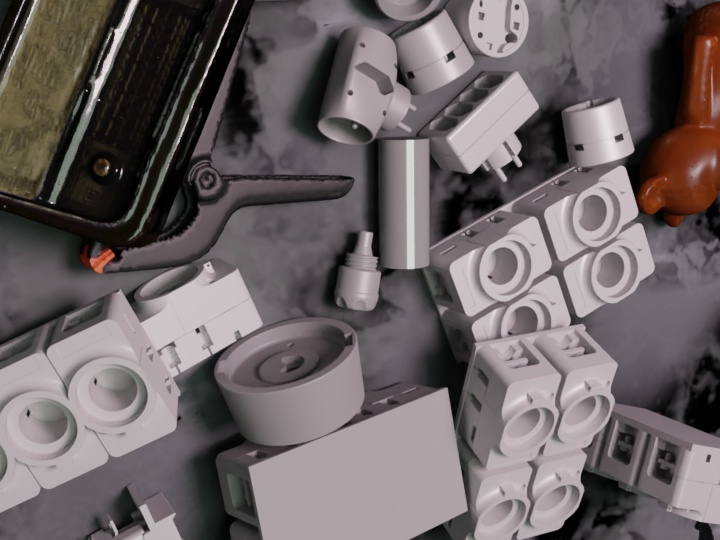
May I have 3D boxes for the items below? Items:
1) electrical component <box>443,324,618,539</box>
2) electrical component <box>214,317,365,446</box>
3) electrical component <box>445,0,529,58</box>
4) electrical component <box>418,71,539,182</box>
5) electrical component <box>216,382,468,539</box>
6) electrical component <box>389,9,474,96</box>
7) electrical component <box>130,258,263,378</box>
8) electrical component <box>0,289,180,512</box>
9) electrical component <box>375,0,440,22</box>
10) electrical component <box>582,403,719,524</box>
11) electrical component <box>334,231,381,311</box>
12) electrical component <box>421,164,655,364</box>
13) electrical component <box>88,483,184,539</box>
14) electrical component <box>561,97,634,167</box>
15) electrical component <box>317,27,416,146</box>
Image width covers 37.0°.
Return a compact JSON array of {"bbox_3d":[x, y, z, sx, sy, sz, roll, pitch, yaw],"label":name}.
[{"bbox_3d":[0.135,0.144,0.888,0.105,0.060,0.186,-8,126,-25],"label":"electrical component"},{"bbox_3d":[-0.048,0.087,0.799,0.108,0.108,0.060,-24,115,-21],"label":"electrical component"},{"bbox_3d":[0.097,-0.196,0.850,0.055,0.047,0.055,-5,102,-26],"label":"electrical component"},{"bbox_3d":[0.105,-0.106,0.871,0.083,0.047,0.075,-44,116,-13],"label":"electrical component"},{"bbox_3d":[-0.013,0.165,0.837,0.186,0.060,0.105,-17,102,-34],"label":"electrical component"},{"bbox_3d":[0.053,-0.169,0.830,0.055,0.055,0.047,-35,110,-17],"label":"electrical component"},{"bbox_3d":[-0.126,0.032,0.777,0.089,0.050,0.055,-30,112,-19],"label":"electrical component"},{"bbox_3d":[-0.207,0.091,0.713,0.150,0.061,0.089,-25,111,2],"label":"electrical component"},{"bbox_3d":[0.017,-0.257,0.787,0.052,0.073,0.138,-19,135,8],"label":"electrical component"},{"bbox_3d":[0.262,0.165,0.943,0.089,0.150,0.061,13,93,-28],"label":"electrical component"},{"bbox_3d":[0.000,0.000,0.845,0.035,0.035,0.061,7,94,-28],"label":"electrical component"},{"bbox_3d":[0.154,-0.005,0.908,0.186,0.060,0.105,-29,111,-19],"label":"electrical component"},{"bbox_3d":[-0.162,0.205,0.798,0.064,0.042,0.081,-26,110,-17],"label":"electrical component"},{"bbox_3d":[0.201,-0.118,0.914,0.055,0.055,0.047,-21,105,-22],"label":"electrical component"},{"bbox_3d":[0.011,-0.130,0.809,0.079,0.043,0.077,26,67,-33],"label":"electrical component"}]
